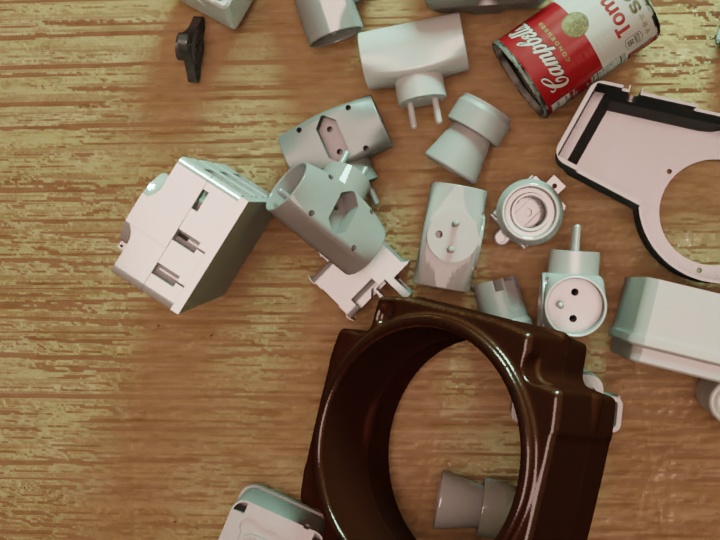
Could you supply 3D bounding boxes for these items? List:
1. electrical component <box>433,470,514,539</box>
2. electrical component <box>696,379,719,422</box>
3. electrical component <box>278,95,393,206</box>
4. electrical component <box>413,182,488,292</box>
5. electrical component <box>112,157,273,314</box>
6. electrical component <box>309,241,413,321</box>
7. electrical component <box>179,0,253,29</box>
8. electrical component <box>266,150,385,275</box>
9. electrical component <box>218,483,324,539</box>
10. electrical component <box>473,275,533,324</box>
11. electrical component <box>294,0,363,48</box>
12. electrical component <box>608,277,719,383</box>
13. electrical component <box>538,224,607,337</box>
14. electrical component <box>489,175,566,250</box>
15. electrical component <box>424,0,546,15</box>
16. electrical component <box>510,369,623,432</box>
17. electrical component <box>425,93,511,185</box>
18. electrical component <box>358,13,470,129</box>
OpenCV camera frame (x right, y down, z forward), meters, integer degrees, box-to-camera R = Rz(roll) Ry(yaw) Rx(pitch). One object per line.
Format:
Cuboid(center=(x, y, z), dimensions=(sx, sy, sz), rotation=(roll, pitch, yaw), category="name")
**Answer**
Cuboid(center=(0.086, 0.178, 0.815), dimensions=(0.055, 0.045, 0.045), rotation=(9, 93, 5), category="electrical component")
Cuboid(center=(0.296, 0.105, 0.784), dimensions=(0.095, 0.059, 0.053), rotation=(42, 96, 3), category="electrical component")
Cuboid(center=(-0.011, -0.081, 0.814), dimensions=(0.077, 0.043, 0.079), rotation=(-24, 90, 6), category="electrical component")
Cuboid(center=(0.068, -0.024, 0.789), dimensions=(0.044, 0.079, 0.077), rotation=(10, 92, 2), category="electrical component")
Cuboid(center=(-0.116, -0.029, 0.772), dimensions=(0.062, 0.150, 0.089), rotation=(33, 95, 2), category="electrical component")
Cuboid(center=(0.000, 0.000, 0.818), dimensions=(0.081, 0.042, 0.064), rotation=(44, 97, 3), category="electrical component")
Cuboid(center=(-0.100, -0.240, 0.810), dimensions=(0.062, 0.061, 0.096), rotation=(29, 86, 5), category="electrical component")
Cuboid(center=(-0.017, -0.050, 0.768), dimensions=(0.077, 0.043, 0.079), rotation=(39, 58, -23), category="electrical component")
Cuboid(center=(-0.076, 0.231, 0.827), dimensions=(0.078, 0.057, 0.113), rotation=(23, 94, 4), category="electrical component")
Cuboid(center=(0.107, 0.030, 0.810), dimensions=(0.040, 0.040, 0.046), rotation=(-14, 86, 6), category="electrical component")
Cuboid(center=(-0.013, -0.217, 0.807), dimensions=(0.079, 0.044, 0.077), rotation=(-19, 91, 6), category="electrical component")
Cuboid(center=(0.225, 0.041, 0.761), dimensions=(0.078, 0.113, 0.057), rotation=(14, 91, 5), category="electrical component")
Cuboid(center=(0.155, 0.006, 0.784), dimensions=(0.044, 0.077, 0.079), rotation=(4, 93, 6), category="electrical component")
Cuboid(center=(0.125, -0.043, 0.796), dimensions=(0.048, 0.055, 0.066), rotation=(45, 96, 2), category="electrical component")
Cuboid(center=(0.093, -0.220, 0.789), dimensions=(0.095, 0.059, 0.053), rotation=(-1, 92, 6), category="electrical component")
Cuboid(center=(0.151, 0.099, 0.799), dimensions=(0.078, 0.057, 0.058), rotation=(5, 93, 5), category="electrical component")
Cuboid(center=(0.081, -0.098, 0.803), dimensions=(0.045, 0.045, 0.055), rotation=(31, 95, 4), category="electrical component")
Cuboid(center=(0.043, -0.145, 0.802), dimensions=(0.077, 0.043, 0.079), rotation=(-10, 86, 8), category="electrical component")
